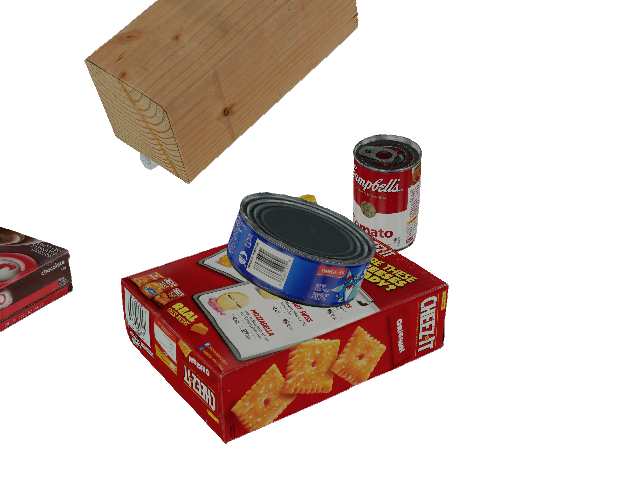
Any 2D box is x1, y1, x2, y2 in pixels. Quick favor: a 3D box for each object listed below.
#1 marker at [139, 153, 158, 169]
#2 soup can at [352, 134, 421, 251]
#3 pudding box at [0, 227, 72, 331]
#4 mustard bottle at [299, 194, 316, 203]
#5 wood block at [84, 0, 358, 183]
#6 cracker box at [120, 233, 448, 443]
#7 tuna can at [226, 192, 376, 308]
[{"bbox_3d":[-0.124,-0.102,1.033,0.020,0.020,0.120,0,27,47],"label":"marker"},{"bbox_3d":[0.066,-0.047,1.081,0.068,0.102,0.068,0,37,0],"label":"soup can"},{"bbox_3d":[-0.246,0.025,0.750,0.114,0.039,0.089,14,29,31],"label":"pudding box"},{"bbox_3d":[-0.009,0.040,1.226,0.096,0.192,0.058,-5,23,-2],"label":"mustard bottle"},{"bbox_3d":[-0.071,-0.156,0.846,0.090,0.205,0.091,33,-25,27],"label":"wood block"},{"bbox_3d":[-0.030,0.061,0.869,0.213,0.072,0.164,-19,34,-30],"label":"cracker box"},{"bbox_3d":[-0.012,0.005,0.642,0.086,0.034,0.086,18,21,-7],"label":"tuna can"}]
